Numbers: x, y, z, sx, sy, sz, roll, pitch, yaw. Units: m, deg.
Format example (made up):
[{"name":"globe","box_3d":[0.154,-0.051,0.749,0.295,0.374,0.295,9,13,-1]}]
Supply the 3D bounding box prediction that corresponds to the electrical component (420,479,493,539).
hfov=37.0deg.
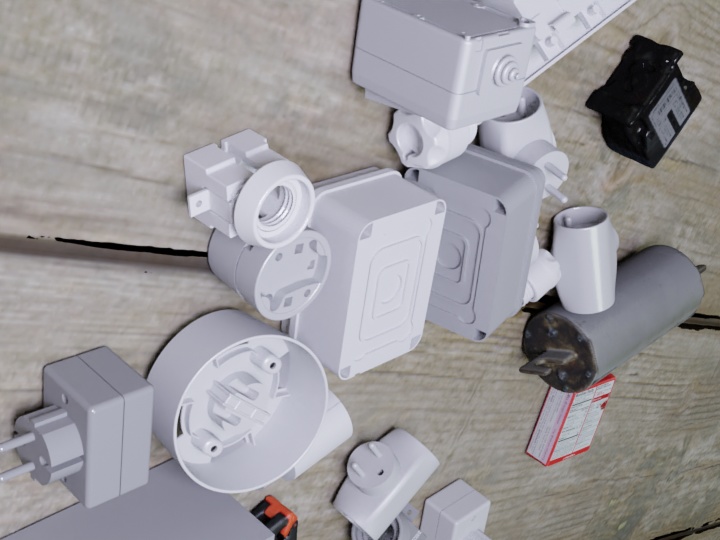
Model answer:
[{"name":"electrical component","box_3d":[0.094,0.242,0.940,0.047,0.076,0.083,-22,131,-39]}]

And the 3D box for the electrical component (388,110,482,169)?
[{"name":"electrical component","box_3d":[0.052,-0.090,0.669,0.062,0.043,0.043,-28,135,-37]}]

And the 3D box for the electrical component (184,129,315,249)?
[{"name":"electrical component","box_3d":[-0.057,-0.041,0.566,0.066,0.055,0.048,-28,135,-34]}]

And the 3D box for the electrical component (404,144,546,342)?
[{"name":"electrical component","box_3d":[0.072,-0.021,0.710,0.057,0.078,0.113,-37,141,-45]}]

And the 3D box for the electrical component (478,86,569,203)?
[{"name":"electrical component","box_3d":[0.114,-0.073,0.724,0.044,0.079,0.077,-28,137,-17]}]

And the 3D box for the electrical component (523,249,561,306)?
[{"name":"electrical component","box_3d":[0.127,0.012,0.843,0.061,0.035,0.035,-40,141,-19]}]

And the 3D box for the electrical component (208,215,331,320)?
[{"name":"electrical component","box_3d":[-0.052,-0.007,0.605,0.055,0.047,0.055,-30,136,-33]}]

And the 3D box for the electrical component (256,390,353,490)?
[{"name":"electrical component","box_3d":[-0.049,0.114,0.703,0.081,0.043,0.043,-33,138,-30]}]

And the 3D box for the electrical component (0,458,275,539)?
[{"name":"electrical component","box_3d":[-0.136,0.179,0.609,0.150,0.089,0.061,-21,131,-40]}]

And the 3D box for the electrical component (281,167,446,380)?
[{"name":"electrical component","box_3d":[0.000,0.000,0.663,0.078,0.057,0.113,-20,130,-40]}]

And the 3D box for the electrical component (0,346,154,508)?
[{"name":"electrical component","box_3d":[-0.153,0.087,0.557,0.077,0.047,0.065,-19,129,-41]}]

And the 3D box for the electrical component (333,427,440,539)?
[{"name":"electrical component","box_3d":[0.014,0.153,0.806,0.077,0.044,0.079,-48,143,-13]}]

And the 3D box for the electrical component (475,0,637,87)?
[{"name":"electrical component","box_3d":[0.122,-0.176,0.659,0.121,0.063,0.078,-39,100,-25]}]

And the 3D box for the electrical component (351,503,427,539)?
[{"name":"electrical component","box_3d":[0.021,0.214,0.860,0.066,0.048,0.055,-51,152,-10]}]

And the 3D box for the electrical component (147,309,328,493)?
[{"name":"electrical component","box_3d":[-0.074,0.075,0.626,0.099,0.064,0.099,-30,136,-33]}]

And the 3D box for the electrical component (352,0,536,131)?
[{"name":"electrical component","box_3d":[0.050,-0.115,0.601,0.062,0.096,0.061,-21,132,-40]}]

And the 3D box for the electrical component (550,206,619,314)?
[{"name":"electrical component","box_3d":[0.189,-0.016,0.883,0.079,0.044,0.077,-46,133,-50]}]

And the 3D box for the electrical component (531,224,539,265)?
[{"name":"electrical component","box_3d":[0.104,-0.013,0.788,0.079,0.043,0.077,-25,134,-37]}]
